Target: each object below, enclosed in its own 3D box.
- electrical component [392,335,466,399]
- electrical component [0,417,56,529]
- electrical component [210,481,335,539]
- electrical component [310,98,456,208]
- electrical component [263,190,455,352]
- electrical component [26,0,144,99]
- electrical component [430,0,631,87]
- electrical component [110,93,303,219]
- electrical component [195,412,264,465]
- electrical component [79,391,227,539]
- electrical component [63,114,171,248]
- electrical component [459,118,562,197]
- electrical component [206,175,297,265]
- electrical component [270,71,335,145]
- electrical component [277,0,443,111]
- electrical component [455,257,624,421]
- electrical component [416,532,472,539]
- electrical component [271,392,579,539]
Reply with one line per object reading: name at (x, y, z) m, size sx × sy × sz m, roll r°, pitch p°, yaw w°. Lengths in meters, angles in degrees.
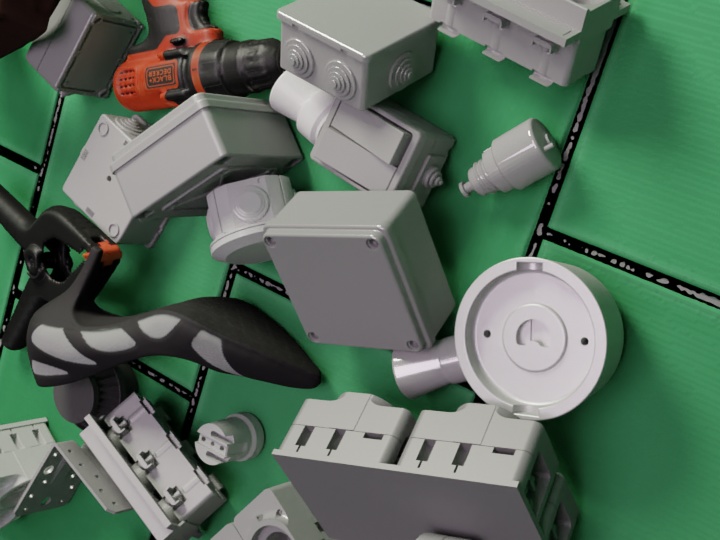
electrical component at (0.062, 0.067, 0.785) m, size 0.065 × 0.044 × 0.044 m, roll -15°, pitch 83°, yaw 27°
electrical component at (-0.371, 0.201, 0.975) m, size 0.105 × 0.186 × 0.060 m, roll -44°, pitch 69°, yaw 25°
electrical component at (-0.082, 0.248, 0.868) m, size 0.150 × 0.062 × 0.089 m, roll -45°, pitch 69°, yaw 25°
electrical component at (0.019, -0.087, 0.794) m, size 0.096 × 0.061 × 0.061 m, roll 35°, pitch 109°, yaw 27°
electrical component at (0.000, 0.000, 0.781) m, size 0.109 × 0.056 × 0.108 m, roll 2°, pitch 129°, yaw 35°
electrical component at (-0.251, -0.200, 0.960) m, size 0.061 × 0.062 × 0.096 m, roll 44°, pitch 113°, yaw 23°
electrical component at (0.108, -0.179, 0.730) m, size 0.121 × 0.079 × 0.063 m, roll 34°, pitch 137°, yaw 27°
electrical component at (-0.121, -0.088, 0.855) m, size 0.109 × 0.109 × 0.056 m, roll -29°, pitch 79°, yaw 29°
electrical component at (-0.109, 0.140, 0.890) m, size 0.040 × 0.046 × 0.040 m, roll 1°, pitch 92°, yaw 32°
electrical component at (-0.174, 0.168, 0.918) m, size 0.063 × 0.078 × 0.121 m, roll -41°, pitch 68°, yaw -5°
electrical component at (-0.205, -0.079, 0.945) m, size 0.100 × 0.048 × 0.099 m, roll 42°, pitch 111°, yaw 23°
electrical component at (0.104, -0.074, 0.753) m, size 0.078 × 0.040 × 0.040 m, roll -29°, pitch 76°, yaw 30°
electrical component at (-0.082, -0.038, 0.849) m, size 0.080 × 0.080 × 0.051 m, roll -22°, pitch 75°, yaw 31°
electrical component at (-0.036, -0.127, 0.837) m, size 0.055 × 0.045 × 0.045 m, roll 43°, pitch 113°, yaw 23°
electrical component at (-0.001, -0.166, 0.784) m, size 0.100 × 0.100 × 0.048 m, roll 32°, pitch 138°, yaw 28°
electrical component at (0.126, 0.044, 0.731) m, size 0.108 × 0.060 × 0.108 m, roll 1°, pitch 92°, yaw 32°
electrical component at (0.087, 0.234, 0.731) m, size 0.074 × 0.052 × 0.138 m, roll 1°, pitch 135°, yaw 32°
electrical component at (0.048, 0.146, 0.751) m, size 0.186 × 0.060 × 0.105 m, roll 1°, pitch 136°, yaw 32°
